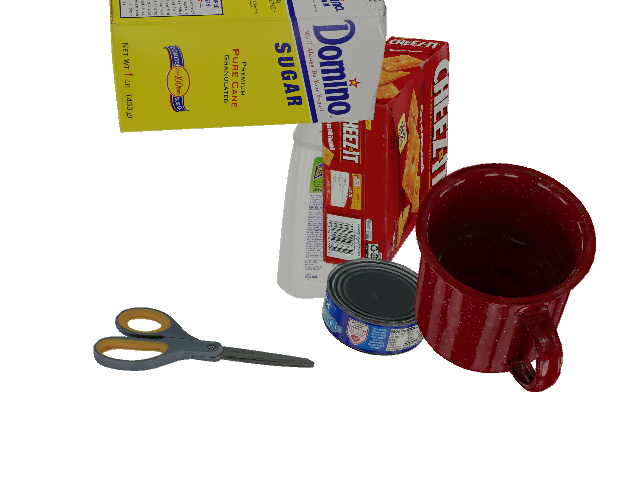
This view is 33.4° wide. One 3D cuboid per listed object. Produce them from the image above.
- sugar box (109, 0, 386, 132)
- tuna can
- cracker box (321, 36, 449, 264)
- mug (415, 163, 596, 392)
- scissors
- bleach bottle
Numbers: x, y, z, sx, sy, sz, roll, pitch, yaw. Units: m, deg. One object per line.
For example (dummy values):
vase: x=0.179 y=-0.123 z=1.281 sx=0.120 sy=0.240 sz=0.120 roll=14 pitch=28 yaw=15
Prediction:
sugar box: x=-0.048 y=-0.121 z=0.707 sx=0.176 sy=0.048 sz=0.093 roll=-2 pitch=-41 yaw=-7
tuna can: x=0.045 y=0.052 z=0.838 sx=0.086 sy=0.034 sz=0.086 roll=7 pitch=33 yaw=-5
cracker box: x=0.068 y=-0.091 z=1.039 sx=0.072 sy=0.164 sz=0.213 roll=9 pitch=28 yaw=19
mug: x=0.099 y=0.028 z=0.573 sx=0.093 sy=0.117 sz=0.081 roll=-16 pitch=-35 yaw=-12
scissors: x=-0.112 y=0.093 z=1.009 sx=0.201 sy=0.016 sz=0.096 roll=-1 pitch=32 yaw=-10
bleach bottle: x=0.008 y=-0.059 z=1.270 sx=0.102 sy=0.251 sz=0.068 roll=-4 pitch=21 yaw=-29
